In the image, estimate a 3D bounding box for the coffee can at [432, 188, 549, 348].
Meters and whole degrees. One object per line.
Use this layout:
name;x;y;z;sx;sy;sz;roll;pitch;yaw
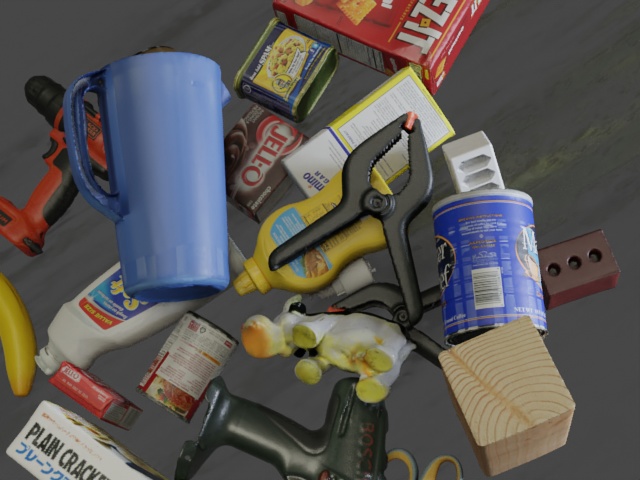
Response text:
coffee can;0.169;0.031;1.069;0.103;0.102;0.140;-6;72;9

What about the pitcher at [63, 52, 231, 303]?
pitcher;-0.167;-0.063;1.098;0.149;0.145;0.243;-8;78;8

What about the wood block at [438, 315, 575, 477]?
wood block;0.174;0.153;0.996;0.090;0.206;0.091;-24;68;2

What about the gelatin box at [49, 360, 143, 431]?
gelatin box;-0.236;0.165;1.134;0.073;0.089;0.030;32;80;20

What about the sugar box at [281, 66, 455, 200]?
sugar box;0.053;-0.103;1.181;0.176;0.048;0.093;-36;98;-1

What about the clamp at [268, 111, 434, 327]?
clamp;0.047;-0.033;1.079;0.164;0.036;0.210;15;83;5

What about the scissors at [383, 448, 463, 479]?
scissors;0.071;0.296;1.067;0.096;0.016;0.201;28;78;20

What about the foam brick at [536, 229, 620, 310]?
foam brick;0.262;0.031;1.105;0.078;0.051;0.053;-20;68;4

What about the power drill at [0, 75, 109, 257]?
power drill;-0.328;-0.089;1.260;0.184;0.057;0.187;37;81;20

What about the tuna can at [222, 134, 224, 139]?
tuna can;-0.152;-0.103;1.219;0.086;0.033;0.086;-32;32;22

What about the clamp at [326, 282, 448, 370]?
clamp;0.096;0.077;1.130;0.171;0.039;0.120;14;67;8

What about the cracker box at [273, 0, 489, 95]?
cracker box;0.075;-0.289;1.246;0.214;0.072;0.164;27;78;18

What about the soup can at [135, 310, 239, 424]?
soup can;-0.141;0.135;1.138;0.068;0.068;0.102;28;77;19

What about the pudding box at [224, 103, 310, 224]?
pudding box;-0.071;-0.088;1.220;0.090;0.039;0.113;34;80;20

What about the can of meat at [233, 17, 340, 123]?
can of meat;-0.037;-0.196;1.243;0.084;0.057;0.102;27;78;17

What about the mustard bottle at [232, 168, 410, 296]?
mustard bottle;-0.007;0.002;1.125;0.191;0.058;0.096;-32;76;-3

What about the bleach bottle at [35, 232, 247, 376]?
bleach bottle;-0.201;0.071;1.177;0.251;0.068;0.103;-37;68;-1

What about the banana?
banana;-0.367;0.087;1.218;0.070;0.037;0.198;-46;67;9
